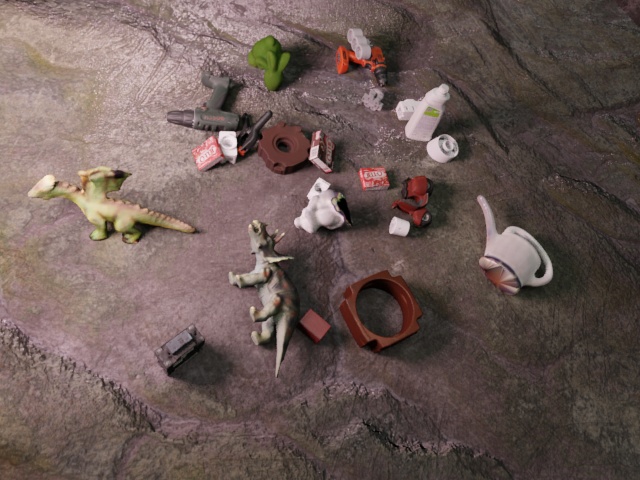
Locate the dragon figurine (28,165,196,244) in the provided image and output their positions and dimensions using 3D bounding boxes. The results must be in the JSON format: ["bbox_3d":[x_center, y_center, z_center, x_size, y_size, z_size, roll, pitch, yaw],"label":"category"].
[{"bbox_3d":[-0.536,-0.103,1.359,0.410,0.237,0.125,3,59,-11],"label":"dragon figurine"}]

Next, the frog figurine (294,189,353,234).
[{"bbox_3d":[0.005,-0.079,1.563,0.158,0.135,0.125,-18,57,25],"label":"frog figurine"}]

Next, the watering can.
[{"bbox_3d":[0.592,0.028,1.661,0.349,0.102,0.227,45,62,9],"label":"watering can"}]
